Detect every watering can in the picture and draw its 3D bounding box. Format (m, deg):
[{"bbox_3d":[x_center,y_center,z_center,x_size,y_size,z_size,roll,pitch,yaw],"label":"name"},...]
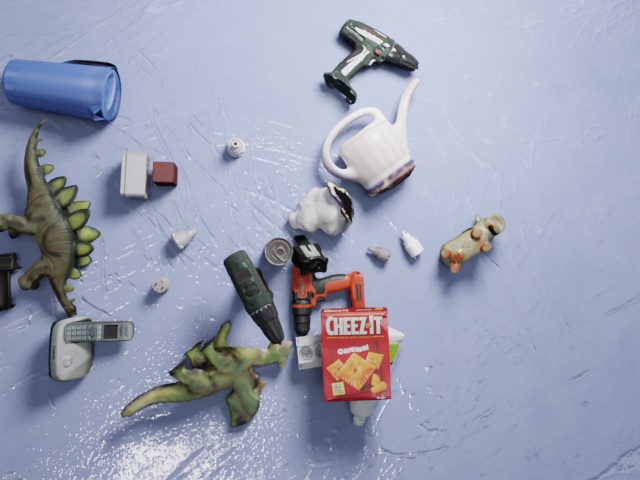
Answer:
[{"bbox_3d":[0.173,-0.258,1.350,0.349,0.104,0.224,-35,93,-8],"label":"watering can"}]

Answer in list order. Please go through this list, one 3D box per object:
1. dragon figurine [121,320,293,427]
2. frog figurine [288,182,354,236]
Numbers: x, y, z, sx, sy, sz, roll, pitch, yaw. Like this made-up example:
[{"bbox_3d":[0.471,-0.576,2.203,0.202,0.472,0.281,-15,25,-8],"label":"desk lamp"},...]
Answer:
[{"bbox_3d":[-0.246,0.360,1.259,0.412,0.122,0.241,-39,101,-7],"label":"dragon figurine"},{"bbox_3d":[0.004,-0.067,1.332,0.157,0.125,0.136,-30,103,28],"label":"frog figurine"}]
